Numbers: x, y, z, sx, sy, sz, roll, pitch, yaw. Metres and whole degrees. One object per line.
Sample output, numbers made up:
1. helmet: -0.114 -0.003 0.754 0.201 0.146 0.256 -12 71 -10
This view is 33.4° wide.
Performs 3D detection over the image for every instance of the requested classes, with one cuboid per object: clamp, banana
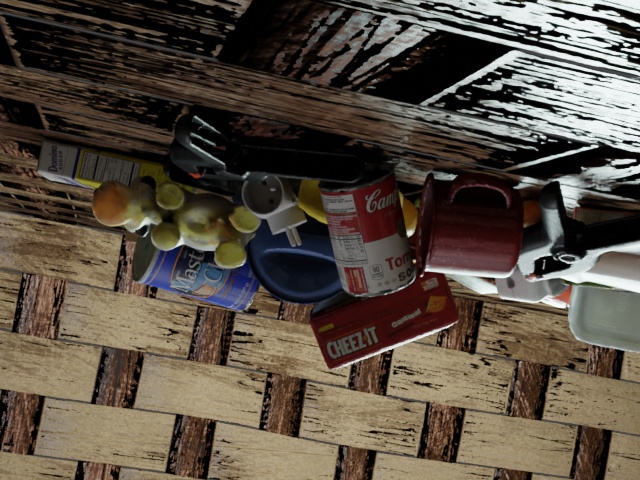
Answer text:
1. clamp: -0.082 -0.075 0.925 0.164 0.036 0.210 13 175 -32
2. banana: 0.173 -0.020 1.046 0.069 0.037 0.198 12 175 -32
3. clamp: 0.212 -0.005 0.934 0.120 0.039 0.172 23 152 -16

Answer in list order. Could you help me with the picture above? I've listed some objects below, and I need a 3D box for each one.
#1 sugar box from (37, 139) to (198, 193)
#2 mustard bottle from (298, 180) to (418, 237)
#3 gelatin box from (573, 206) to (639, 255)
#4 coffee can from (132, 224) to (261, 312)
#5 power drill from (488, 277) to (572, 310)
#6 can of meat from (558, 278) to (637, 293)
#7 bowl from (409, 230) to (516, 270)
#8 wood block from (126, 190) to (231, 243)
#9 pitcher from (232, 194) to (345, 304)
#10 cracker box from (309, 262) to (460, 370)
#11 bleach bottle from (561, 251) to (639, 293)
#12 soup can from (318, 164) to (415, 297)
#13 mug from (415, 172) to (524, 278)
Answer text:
1. sugar box: -0.230 -0.074 1.236 0.176 0.048 0.093 9 177 -3
2. mustard bottle: 0.048 -0.029 1.075 0.096 0.058 0.191 8 175 16
3. gelatin box: 0.279 -0.009 1.001 0.073 0.030 0.089 7 174 21
4. coffee can: -0.149 0.022 1.321 0.140 0.103 0.103 18 173 -22
5. power drill: 0.275 0.044 1.446 0.185 0.057 0.187 23 -177 19
6. can of meat: 0.335 0.030 1.206 0.083 0.057 0.102 11 176 -33
7. bowl: 0.143 -0.005 1.197 0.162 0.055 0.162 10 176 1
8. wood block: -0.146 -0.020 1.451 0.205 0.091 0.090 13 175 -36
9. pitcher: -0.008 0.002 1.274 0.145 0.149 0.242 -11 176 8
10. cracker box: 0.076 0.088 1.307 0.164 0.072 0.213 -22 -178 2
11. bleach bottle: 0.317 0.022 1.085 0.251 0.068 0.102 10 168 36
12. soup can: 0.042 -0.009 0.938 0.068 0.102 0.068 -12 -164 3
13. mug: 0.133 -0.017 0.936 0.081 0.093 0.117 5 140 -2
